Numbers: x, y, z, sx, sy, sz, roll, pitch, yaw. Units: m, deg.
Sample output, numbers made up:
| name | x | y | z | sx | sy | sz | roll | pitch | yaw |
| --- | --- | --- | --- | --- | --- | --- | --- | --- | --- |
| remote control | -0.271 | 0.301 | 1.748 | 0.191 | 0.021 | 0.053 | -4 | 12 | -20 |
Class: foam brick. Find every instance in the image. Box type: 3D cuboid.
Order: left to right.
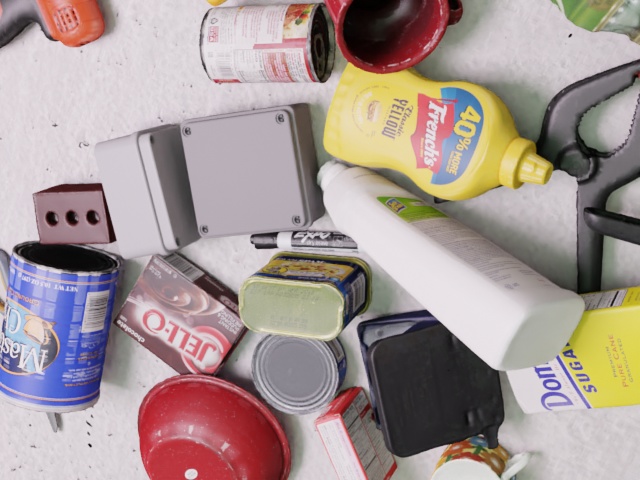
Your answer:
| name | x | y | z | sx | sy | sz | roll | pitch | yaw |
| --- | --- | --- | --- | --- | --- | --- | --- | --- | --- |
| foam brick | -0.225 | -0.026 | 1.023 | 0.078 | 0.051 | 0.053 | -2 | 102 | 19 |

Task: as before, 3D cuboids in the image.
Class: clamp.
| name | x | y | z | sx | sy | sz | roll | pitch | yaw |
| --- | --- | --- | --- | --- | --- | --- | --- | --- | --- |
| clamp | 0.217 | -0.055 | 0.876 | 0.164 | 0.036 | 0.210 | 42 | 114 | 3 |
| clamp | 0.295 | 0.001 | 0.847 | 0.120 | 0.039 | 0.171 | -32 | 100 | 21 |

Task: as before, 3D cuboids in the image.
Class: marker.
| name | x | y | z | sx | sy | sz | roll | pitch | yaw |
| --- | --- | --- | --- | --- | --- | --- | --- | --- | --- |
| marker | -0.006 | 0.001 | 0.973 | 0.121 | 0.020 | 0.020 | 2 | 103 | 18 |

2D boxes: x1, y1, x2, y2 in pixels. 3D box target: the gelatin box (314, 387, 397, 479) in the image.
| name | x | y | z | sx | sy | sz | roll | pitch | yaw |
| --- | --- | --- | --- | --- | --- | --- | --- | --- | --- |
| gelatin box | 0.033 | 0.188 | 0.974 | 0.030 | 0.073 | 0.089 | -22 | 95 | 22 |

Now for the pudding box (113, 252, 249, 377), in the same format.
| name | x | y | z | sx | sy | sz | roll | pitch | yaw |
| --- | --- | --- | --- | --- | --- | --- | --- | --- | --- |
| pudding box | -0.129 | 0.075 | 1.020 | 0.113 | 0.039 | 0.090 | 37 | 112 | 8 |

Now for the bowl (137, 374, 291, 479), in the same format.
| name | x | y | z | sx | sy | sz | roll | pitch | yaw |
| --- | --- | --- | --- | --- | --- | --- | --- | --- | --- |
| bowl | -0.112 | 0.209 | 1.017 | 0.162 | 0.055 | 0.162 | 8 | 119 | 15 |

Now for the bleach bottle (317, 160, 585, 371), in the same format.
| name | x | y | z | sx | sy | sz | roll | pitch | yaw |
| --- | --- | --- | --- | --- | --- | --- | --- | --- | --- |
| bleach bottle | 0.091 | 0.007 | 0.884 | 0.251 | 0.102 | 0.068 | 41 | 118 | 35 |

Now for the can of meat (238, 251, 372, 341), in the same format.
| name | x | y | z | sx | sy | sz | roll | pitch | yaw |
| --- | --- | --- | --- | --- | --- | --- | --- | --- | --- |
| can of meat | -0.013 | 0.050 | 0.952 | 0.102 | 0.083 | 0.057 | 5 | 104 | 17 |

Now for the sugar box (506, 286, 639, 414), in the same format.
| name | x | y | z | sx | sy | sz | roll | pitch | yaw |
| --- | --- | --- | --- | --- | --- | --- | --- | --- | --- |
| sugar box | 0.238 | 0.089 | 0.874 | 0.176 | 0.048 | 0.093 | -13 | 108 | 30 |

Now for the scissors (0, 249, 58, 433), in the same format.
| name | x | y | z | sx | sy | sz | roll | pitch | yaw |
| --- | --- | --- | --- | --- | --- | --- | --- | --- | --- |
| scissors | -0.283 | 0.093 | 1.089 | 0.096 | 0.016 | 0.202 | -26 | 93 | 22 |

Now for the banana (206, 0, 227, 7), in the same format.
| name | x | y | z | sx | sy | sz | roll | pitch | yaw |
| --- | --- | --- | --- | --- | --- | --- | --- | --- | --- |
| banana | -0.016 | -0.262 | 0.893 | 0.198 | 0.069 | 0.037 | -24 | 126 | 24 |

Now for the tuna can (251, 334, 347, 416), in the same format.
| name | x | y | z | sx | sy | sz | roll | pitch | yaw |
| --- | --- | --- | --- | --- | --- | --- | --- | --- | --- |
| tuna can | -0.019 | 0.118 | 0.996 | 0.086 | 0.033 | 0.086 | 4 | 104 | 18 |

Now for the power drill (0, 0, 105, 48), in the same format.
| name | x | y | z | sx | sy | sz | roll | pitch | yaw |
| --- | --- | --- | --- | --- | --- | --- | --- | --- | --- |
| power drill | -0.308 | -0.246 | 0.996 | 0.188 | 0.057 | 0.184 | -19 | 96 | 21 |

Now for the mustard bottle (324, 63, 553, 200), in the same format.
| name | x | y | z | sx | sy | sz | roll | pitch | yaw |
| --- | --- | --- | --- | --- | --- | --- | --- | --- | --- |
| mustard bottle | 0.100 | -0.085 | 0.873 | 0.192 | 0.058 | 0.096 | 24 | 98 | 27 |

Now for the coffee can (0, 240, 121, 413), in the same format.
| name | x | y | z | sx | sy | sz | roll | pitch | yaw |
| --- | --- | --- | --- | --- | --- | --- | --- | --- | --- |
| coffee can | -0.253 | 0.081 | 1.024 | 0.103 | 0.102 | 0.140 | 15 | 103 | 15 |

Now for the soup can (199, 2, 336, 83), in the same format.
| name | x | y | z | sx | sy | sz | roll | pitch | yaw |
| --- | --- | --- | --- | --- | --- | --- | --- | --- | --- |
| soup can | -0.045 | -0.169 | 0.921 | 0.102 | 0.068 | 0.068 | 2 | 103 | 18 |

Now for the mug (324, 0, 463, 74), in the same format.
| name | x | y | z | sx | sy | sz | roll | pitch | yaw |
| --- | --- | --- | --- | --- | --- | --- | --- | --- | --- |
| mug | 0.059 | -0.195 | 0.864 | 0.117 | 0.081 | 0.093 | -2 | 131 | -16 |
